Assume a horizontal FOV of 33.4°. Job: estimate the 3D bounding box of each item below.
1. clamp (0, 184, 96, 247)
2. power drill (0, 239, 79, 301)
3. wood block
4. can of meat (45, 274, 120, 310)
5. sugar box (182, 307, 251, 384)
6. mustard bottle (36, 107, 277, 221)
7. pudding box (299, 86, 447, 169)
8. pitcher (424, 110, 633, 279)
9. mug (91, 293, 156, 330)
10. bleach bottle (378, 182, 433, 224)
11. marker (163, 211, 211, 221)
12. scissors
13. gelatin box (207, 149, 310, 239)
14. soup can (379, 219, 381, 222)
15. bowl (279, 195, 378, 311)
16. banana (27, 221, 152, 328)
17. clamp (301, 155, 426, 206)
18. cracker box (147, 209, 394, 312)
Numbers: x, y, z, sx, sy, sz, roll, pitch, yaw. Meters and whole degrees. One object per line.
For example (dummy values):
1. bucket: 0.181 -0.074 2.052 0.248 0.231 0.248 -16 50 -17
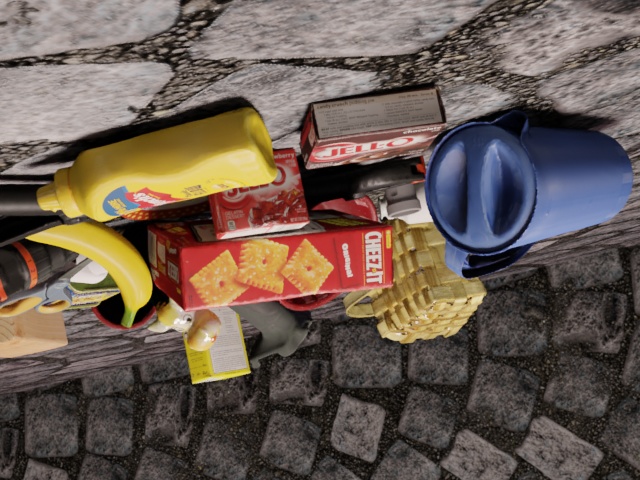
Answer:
1. clamp: -0.224 -0.035 0.935 0.210 0.036 0.164 -13 171 -8
2. power drill: -0.358 0.042 1.121 0.184 0.057 0.188 -28 -173 -41
3. wood block: -0.407 0.099 1.380 0.090 0.091 0.206 -13 172 3
4. can of meat: -0.295 0.050 1.331 0.101 0.057 0.084 -4 166 -45
5. sugar box: -0.159 0.113 1.537 0.048 0.176 0.093 -20 168 31
6. mustard bottle: -0.135 -0.055 0.858 0.192 0.058 0.096 -13 171 7
7. pudding box: 0.043 -0.095 0.913 0.113 0.039 0.090 -11 172 -8
8. pitcher: 0.228 -0.052 1.139 0.149 0.145 0.242 -22 170 42
9. mug: -0.275 0.071 1.441 0.117 0.093 0.081 20 172 -7
10. bleach bottle: 0.196 -0.059 1.305 0.251 0.068 0.102 -10 172 -1
11. marker: -0.128 -0.030 1.168 0.020 0.020 0.120 -18 170 32
12. scissors: -0.279 0.049 1.186 0.202 0.016 0.096 -23 160 28
13. gelatin box: -0.060 -0.043 0.991 0.089 0.073 0.030 -7 170 -26
14. soup can: 0.036 0.003 1.455 0.068 0.068 0.102 -8 170 -27
15. bowl: -0.008 0.002 1.257 0.161 0.162 0.055 -4 -149 -44
16. banana: -0.226 0.017 1.073 0.037 0.069 0.197 27 163 46
17. clamp: 0.026 -0.059 1.142 0.171 0.039 0.120 -9 -176 -11
18. cracker box: -0.054 0.017 1.081 0.213 0.072 0.164 -5 -171 -19
